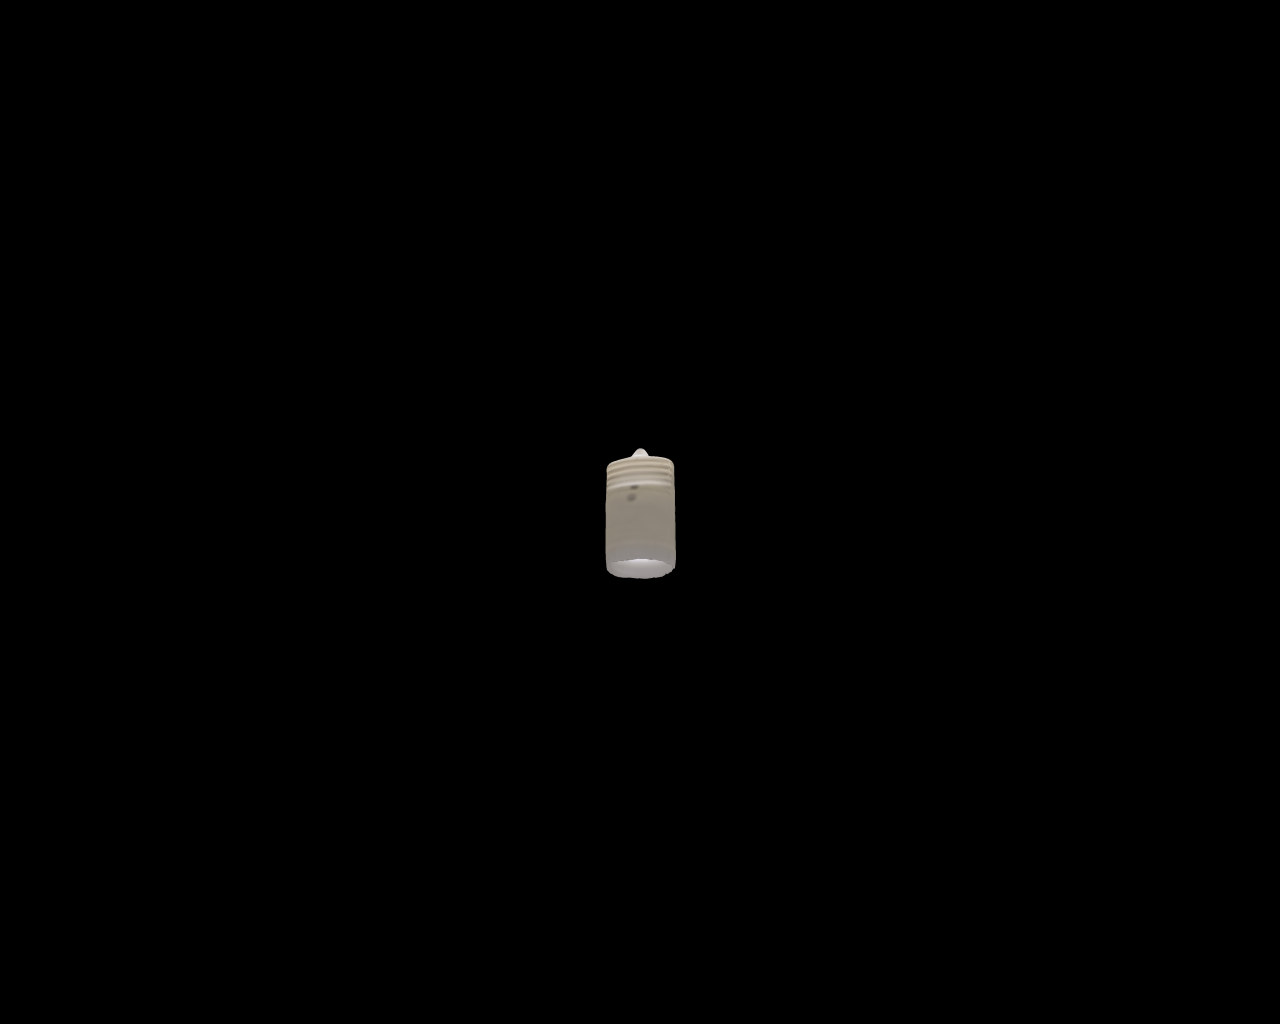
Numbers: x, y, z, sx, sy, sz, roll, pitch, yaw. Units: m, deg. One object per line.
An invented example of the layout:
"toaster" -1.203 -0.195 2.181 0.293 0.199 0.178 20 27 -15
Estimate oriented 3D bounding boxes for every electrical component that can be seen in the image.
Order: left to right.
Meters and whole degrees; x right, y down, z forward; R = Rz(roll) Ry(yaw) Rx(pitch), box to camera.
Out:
"electrical component" 0.001 -0.003 0.650 0.043 0.081 0.043 0 -20 0
